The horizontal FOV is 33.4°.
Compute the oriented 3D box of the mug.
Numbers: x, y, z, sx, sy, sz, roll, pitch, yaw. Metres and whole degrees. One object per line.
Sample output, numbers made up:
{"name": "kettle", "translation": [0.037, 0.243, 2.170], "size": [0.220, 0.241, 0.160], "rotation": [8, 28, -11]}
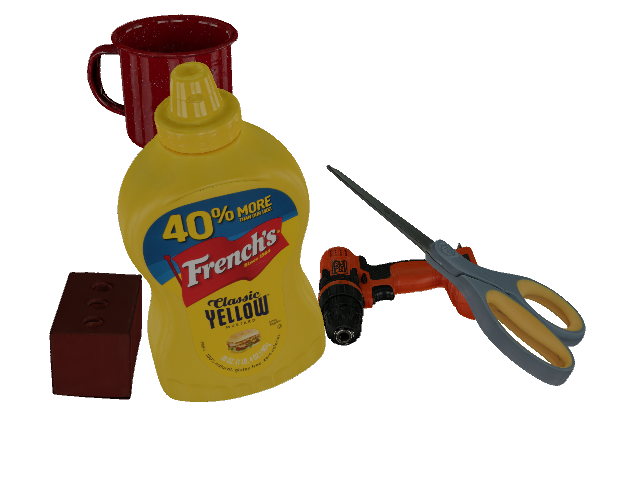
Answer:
{"name": "mug", "translation": [-0.119, -0.118, 0.804], "size": [0.117, 0.081, 0.093], "rotation": [5, 29, 7]}

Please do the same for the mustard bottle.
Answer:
{"name": "mustard bottle", "translation": [-0.052, -0.004, 0.547], "size": [0.096, 0.191, 0.058], "rotation": [-13, 39, -9]}

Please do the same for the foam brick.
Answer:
{"name": "foam brick", "translation": [-0.150, 0.063, 0.723], "size": [0.053, 0.051, 0.078], "rotation": [3, 29, -5]}

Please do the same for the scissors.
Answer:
{"name": "scissors", "translation": [0.095, 0.013, 0.689], "size": [0.096, 0.016, 0.202], "rotation": [-10, 50, -48]}

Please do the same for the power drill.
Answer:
{"name": "power drill", "translation": [0.090, 0.059, 1.225], "size": [0.187, 0.057, 0.184], "rotation": [-2, 28, -1]}
